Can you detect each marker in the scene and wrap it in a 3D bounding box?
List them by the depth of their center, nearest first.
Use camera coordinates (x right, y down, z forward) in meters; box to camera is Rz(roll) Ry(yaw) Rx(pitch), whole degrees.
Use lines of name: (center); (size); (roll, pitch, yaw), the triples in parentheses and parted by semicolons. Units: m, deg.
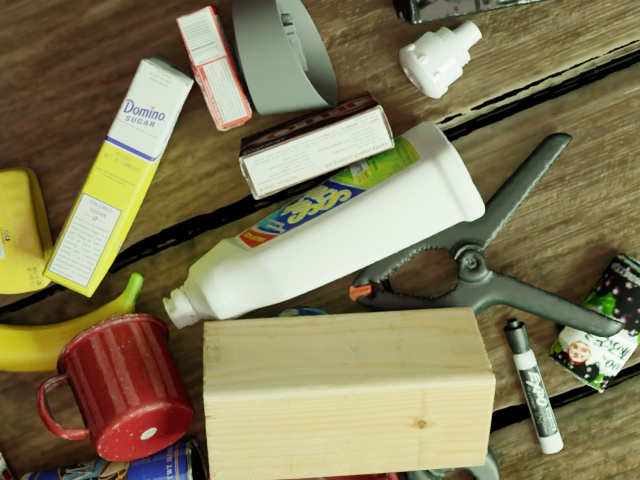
marker: (0.178, 0.122, 0.896); (0.020, 0.020, 0.121); (-19, 102, 1)

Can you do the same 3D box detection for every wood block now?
wood block: (0.018, 0.116, 0.803); (0.206, 0.090, 0.091); (-3, 124, -4)

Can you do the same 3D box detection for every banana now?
banana: (-0.233, 0.073, 0.861); (0.198, 0.037, 0.069); (-9, 89, -1)

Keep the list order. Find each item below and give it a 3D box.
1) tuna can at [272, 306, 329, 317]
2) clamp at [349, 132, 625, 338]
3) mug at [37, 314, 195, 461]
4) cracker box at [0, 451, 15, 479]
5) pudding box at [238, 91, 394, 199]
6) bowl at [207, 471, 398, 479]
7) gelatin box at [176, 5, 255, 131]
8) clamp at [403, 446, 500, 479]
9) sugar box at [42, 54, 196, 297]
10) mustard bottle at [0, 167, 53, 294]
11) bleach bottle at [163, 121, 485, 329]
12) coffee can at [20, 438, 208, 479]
tuna can: (-0.014, 0.098, 0.875); (0.086, 0.034, 0.086); (0, 102, -2)
clamp: (0.129, 0.026, 0.848); (0.210, 0.036, 0.164); (-22, 83, 9)
mug: (-0.158, 0.119, 0.823); (0.117, 0.081, 0.093); (-11, 145, -27)
cracker box: (-0.276, 0.234, 0.801); (0.072, 0.214, 0.164); (-22, 102, 0)
pudding box: (-0.004, -0.074, 0.810); (0.113, 0.090, 0.039); (-22, 103, 3)
bowl: (-0.017, 0.220, 0.850); (0.162, 0.055, 0.162); (5, 65, -11)
gelatin box: (-0.078, -0.130, 0.803); (0.030, 0.073, 0.089); (-20, 103, 2)
clamp: (0.103, 0.171, 0.894); (0.120, 0.039, 0.171); (-43, 102, 11)
sugar box: (-0.148, -0.052, 0.807); (0.048, 0.093, 0.176); (28, 100, -9)
mustard bottle: (-0.310, 0.004, 0.829); (0.191, 0.058, 0.096); (-9, 102, -1)
bleach bottle: (-0.005, 0.001, 0.819); (0.251, 0.102, 0.068); (-29, 113, 4)
coffee can: (-0.161, 0.225, 0.860); (0.140, 0.103, 0.103); (-12, 102, 0)
